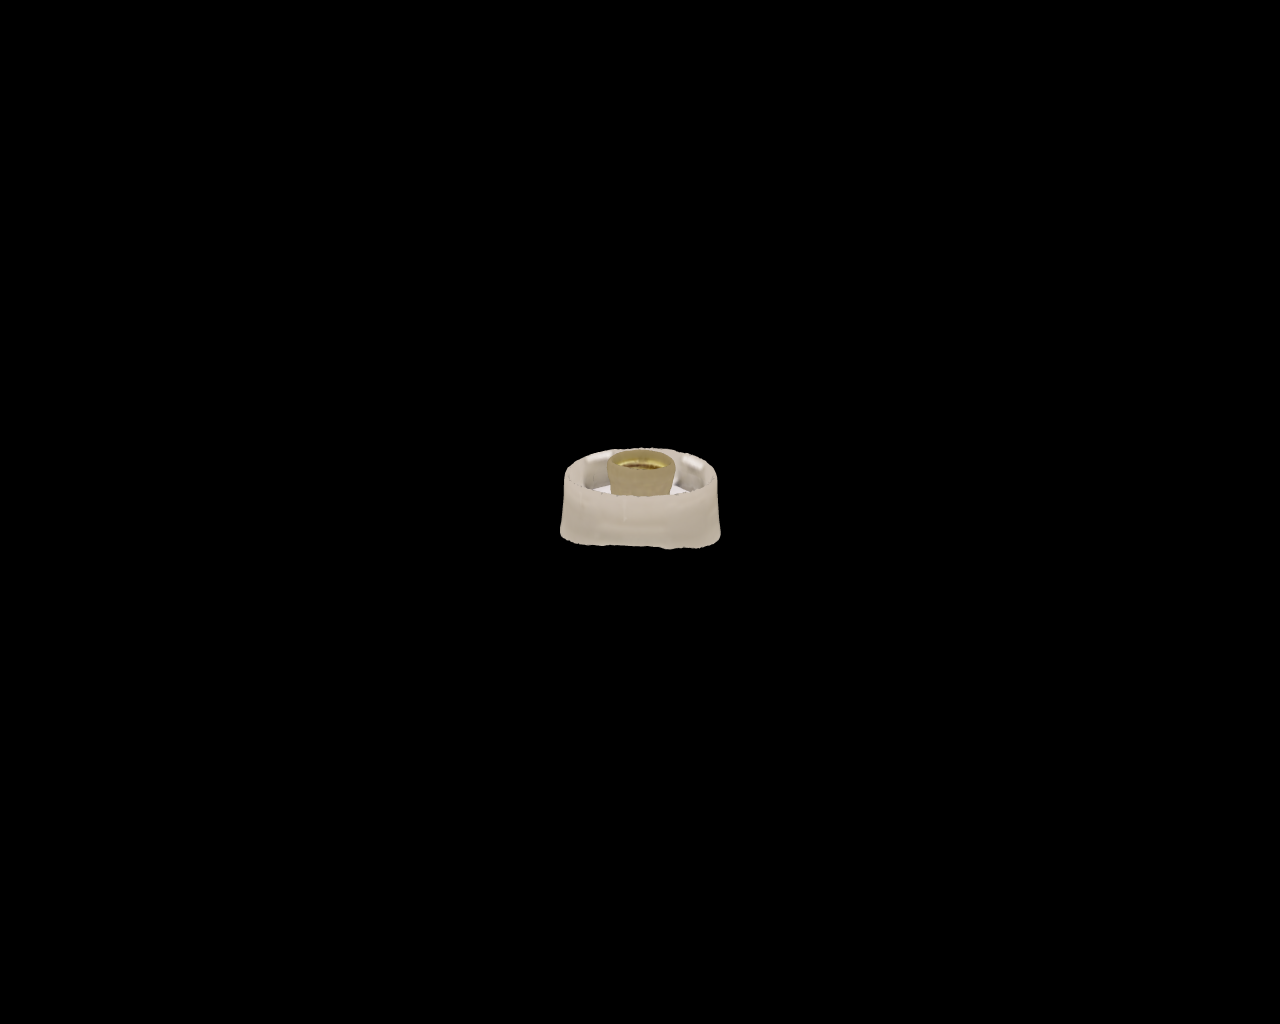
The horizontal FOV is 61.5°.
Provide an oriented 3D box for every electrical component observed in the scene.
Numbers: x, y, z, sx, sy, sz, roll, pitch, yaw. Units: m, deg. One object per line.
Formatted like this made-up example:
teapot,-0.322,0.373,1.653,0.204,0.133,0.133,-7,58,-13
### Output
electrical component,0.001,-0.003,0.650,0.099,0.064,0.099,0,22,0
